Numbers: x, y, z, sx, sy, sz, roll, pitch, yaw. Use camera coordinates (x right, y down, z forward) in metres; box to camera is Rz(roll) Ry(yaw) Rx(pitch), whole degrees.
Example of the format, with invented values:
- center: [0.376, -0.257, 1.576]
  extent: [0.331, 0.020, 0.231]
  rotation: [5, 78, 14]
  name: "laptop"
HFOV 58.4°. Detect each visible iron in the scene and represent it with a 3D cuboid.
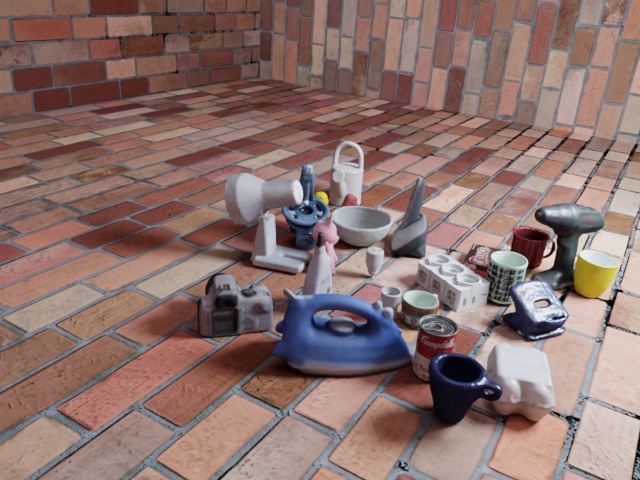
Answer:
- center: [0.046, 0.155, 1.027]
  extent: [0.258, 0.141, 0.118]
  rotation: [3, 25, -3]
  name: "iron"

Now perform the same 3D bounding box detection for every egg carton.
- center: [0.339, 0.238, 0.979]
  extent: [0.107, 0.069, 0.150]
  rotation: [9, 25, 10]
  name: "egg carton"

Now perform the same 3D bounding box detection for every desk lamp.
- center: [-0.120, -0.049, 1.357]
  extent: [0.203, 0.214, 0.118]
  rotation: [10, 26, 13]
  name: "desk lamp"

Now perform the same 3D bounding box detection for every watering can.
- center: [0.083, -0.202, 1.743]
  extent: [0.101, 0.194, 0.172]
  rotation: [3, 25, -3]
  name: "watering can"

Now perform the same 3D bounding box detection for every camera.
- center: [-0.173, 0.112, 1.134]
  extent: [0.143, 0.101, 0.136]
  rotation: [-3, 26, -15]
  name: "camera"

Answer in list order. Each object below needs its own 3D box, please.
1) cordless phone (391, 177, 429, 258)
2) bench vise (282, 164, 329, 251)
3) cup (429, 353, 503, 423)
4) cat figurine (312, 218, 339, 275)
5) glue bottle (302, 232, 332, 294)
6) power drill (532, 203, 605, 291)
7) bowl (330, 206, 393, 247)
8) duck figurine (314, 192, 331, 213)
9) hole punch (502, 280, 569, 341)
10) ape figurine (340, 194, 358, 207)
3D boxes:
- center: [0.238, -0.060, 1.470]
  extent: [0.094, 0.185, 0.147]
  rotation: [5, 25, 3]
  name: "cordless phone"
- center: [-0.050, -0.107, 1.485]
  extent: [0.122, 0.220, 0.206]
  rotation: [-7, 27, -22]
  name: "bench vise"
- center: [0.226, 0.247, 0.913]
  extent: [0.117, 0.095, 0.092]
  rotation: [17, 28, 26]
  name: "cup"
- center: [0.013, 0.005, 1.375]
  extent: [0.067, 0.118, 0.127]
  rotation: [4, 25, -1]
  name: "cat figurine"
- center: [-0.002, 0.063, 1.180]
  extent: [0.037, 0.173, 0.078]
  rotation: [17, 28, 26]
  name: "glue bottle"
- center: [0.571, 0.008, 1.349]
  extent: [0.230, 0.208, 0.075]
  rotation: [-12, 29, -30]
  name: "power drill"
- center: [0.106, -0.028, 1.513]
  extent: [0.167, 0.075, 0.167]
  rotation: [3, 25, -1]
  name: "bowl"
- center: [0.001, -0.092, 1.622]
  extent: [0.078, 0.086, 0.104]
  rotation: [-4, 26, -16]
  name: "duck figurine"
- center: [0.449, 0.142, 1.178]
  extent: [0.109, 0.091, 0.100]
  rotation: [-7, 27, -23]
  name: "hole punch"
- center: [0.085, -0.086, 1.613]
  extent: [0.076, 0.092, 0.078]
  rotation: [4, 25, -1]
  name: "ape figurine"
